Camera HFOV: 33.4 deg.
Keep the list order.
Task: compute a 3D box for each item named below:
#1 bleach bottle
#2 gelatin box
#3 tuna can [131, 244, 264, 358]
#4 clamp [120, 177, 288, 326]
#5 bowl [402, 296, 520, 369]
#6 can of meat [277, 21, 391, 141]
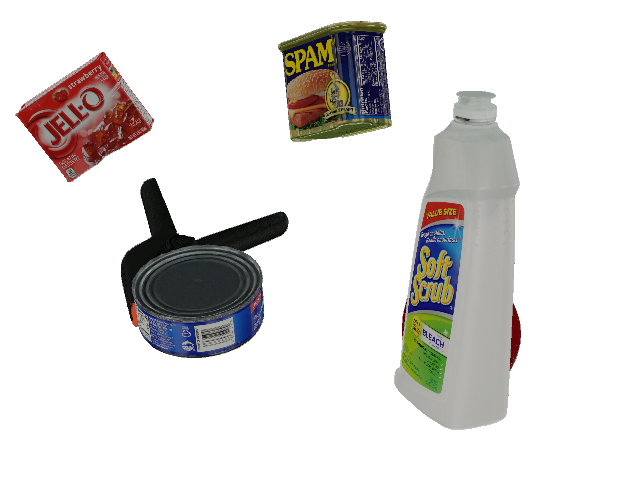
[{"bbox_3d":[0.106,0.011,0.813,0.068,0.251,0.103,-7,20,-23],"label":"bleach bottle"},{"bbox_3d":[-0.196,-0.102,0.893,0.089,0.073,0.030,-31,21,11],"label":"gelatin box"},{"bbox_3d":[-0.080,0.040,0.706,0.086,0.034,0.086,-2,33,1],"label":"tuna can"},{"bbox_3d":[-0.147,0.008,1.069,0.165,0.036,0.209,18,39,17],"label":"clamp"},{"bbox_3d":[0.166,0.099,1.155,0.161,0.162,0.055,0,-6,-37],"label":"bowl"},{"bbox_3d":[0.012,-0.131,0.897,0.057,0.084,0.102,-5,0,-37],"label":"can of meat"}]
